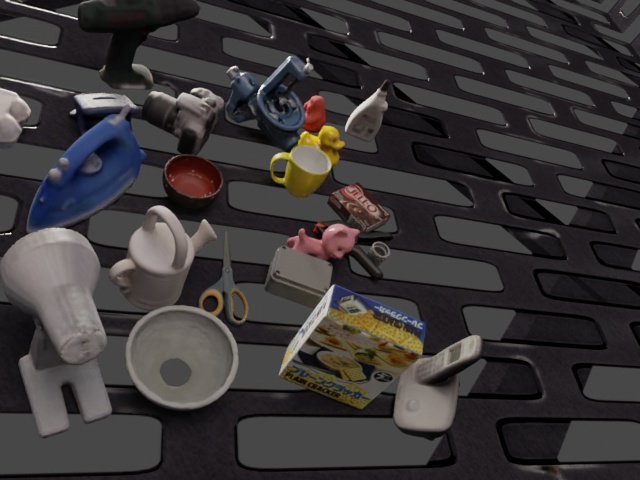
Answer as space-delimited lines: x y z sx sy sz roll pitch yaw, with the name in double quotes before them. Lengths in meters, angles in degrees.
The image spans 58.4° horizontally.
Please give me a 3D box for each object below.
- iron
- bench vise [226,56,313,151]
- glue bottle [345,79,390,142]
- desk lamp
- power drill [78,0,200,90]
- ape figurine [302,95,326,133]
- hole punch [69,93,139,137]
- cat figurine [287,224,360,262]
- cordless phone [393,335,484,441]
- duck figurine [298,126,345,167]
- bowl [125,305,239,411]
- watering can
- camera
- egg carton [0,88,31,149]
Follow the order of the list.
"iron" -0.401 -0.126 0.974 0.118 0.141 0.258 31 46 -1
"bench vise" -0.110 -0.315 1.223 0.207 0.219 0.121 25 47 -7
"glue bottle" 0.127 -0.316 1.380 0.078 0.173 0.037 20 47 -11
"desk lamp" -0.338 0.120 0.759 0.118 0.213 0.203 -13 61 -34
"power drill" -0.374 -0.412 1.172 0.230 0.208 0.075 -8 58 -32
"ape figurine" -0.015 -0.303 1.351 0.076 0.092 0.078 33 46 0
"hole punch" -0.415 -0.250 1.101 0.109 0.091 0.101 -10 60 -33
"cat figurine" 0.010 0.004 1.099 0.128 0.117 0.067 11 50 -20
"cordless phone" 0.205 0.244 0.961 0.094 0.185 0.147 24 47 -8
"duck figurine" 0.007 -0.224 1.304 0.104 0.086 0.077 28 46 -4
"bowl" -0.212 0.187 0.866 0.168 0.074 0.167 14 49 -17
"watering can" -0.245 0.017 0.903 0.101 0.194 0.173 34 46 2
"camera" -0.282 -0.266 1.176 0.137 0.100 0.143 25 47 -7
"egg carton" -0.595 -0.221 1.000 0.150 0.069 0.107 14 49 -17
